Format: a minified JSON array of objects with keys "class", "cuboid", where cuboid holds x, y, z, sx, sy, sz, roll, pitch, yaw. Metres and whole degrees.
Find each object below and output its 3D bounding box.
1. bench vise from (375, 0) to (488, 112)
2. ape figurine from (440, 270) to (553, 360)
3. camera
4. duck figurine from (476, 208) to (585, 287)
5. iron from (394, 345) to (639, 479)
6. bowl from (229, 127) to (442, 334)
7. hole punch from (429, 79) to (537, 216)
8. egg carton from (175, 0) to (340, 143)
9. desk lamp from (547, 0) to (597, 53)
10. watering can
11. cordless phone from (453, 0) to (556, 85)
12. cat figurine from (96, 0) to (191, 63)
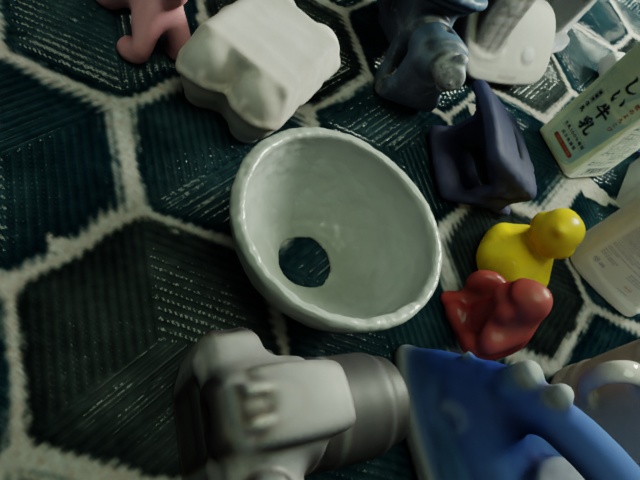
[{"class":"bench vise","cuboid":[0.137,-0.246,0.562,0.122,0.219,0.207,-6,65,-31]},{"class":"ape figurine","cuboid":[0.150,0.059,0.469,0.076,0.092,0.078,36,51,-5]},{"class":"camera","cuboid":[-0.006,0.120,0.341,0.137,0.100,0.143,-1,63,-29]},{"class":"duck figurine","cuboid":[0.203,0.005,0.534,0.105,0.086,0.077,-26,76,-37]},{"class":"iron","cuboid":[0.154,0.163,0.377,0.119,0.141,0.258,-23,75,-36]},{"class":"bowl","cuboid":[0.004,0.002,0.434,0.168,0.074,0.167,14,56,-21]},{"class":"hole punch","cuboid":[0.175,-0.092,0.574,0.101,0.091,0.108,11,57,-23]},{"class":"egg carton","cuboid":[-0.050,-0.157,0.503,0.107,0.069,0.150,38,51,-4]},{"class":"desk lamp","cuboid":[0.361,-0.355,0.754,0.204,0.213,0.118,-28,77,-37]},{"class":"watering can","cuboid":[0.289,0.117,0.445,0.173,0.193,0.101,-4,64,-30]},{"class":"cordless phone","cuboid":[0.242,-0.268,0.655,0.148,0.184,0.094,-6,65,-31]},{"class":"cat figurine","cuboid":[-0.141,-0.228,0.464,0.067,0.117,0.127,-21,73,-36]}]
